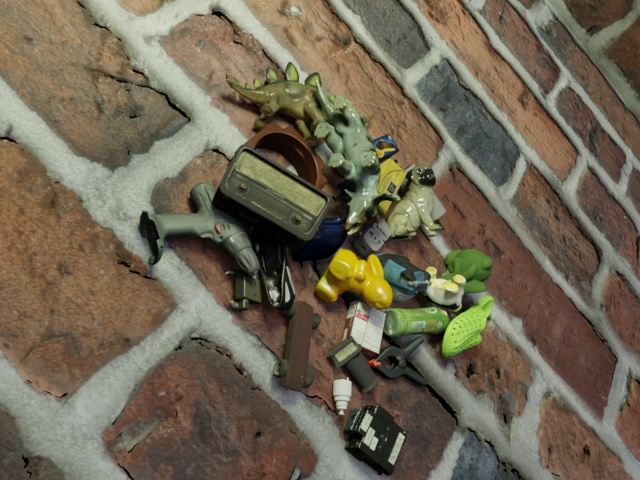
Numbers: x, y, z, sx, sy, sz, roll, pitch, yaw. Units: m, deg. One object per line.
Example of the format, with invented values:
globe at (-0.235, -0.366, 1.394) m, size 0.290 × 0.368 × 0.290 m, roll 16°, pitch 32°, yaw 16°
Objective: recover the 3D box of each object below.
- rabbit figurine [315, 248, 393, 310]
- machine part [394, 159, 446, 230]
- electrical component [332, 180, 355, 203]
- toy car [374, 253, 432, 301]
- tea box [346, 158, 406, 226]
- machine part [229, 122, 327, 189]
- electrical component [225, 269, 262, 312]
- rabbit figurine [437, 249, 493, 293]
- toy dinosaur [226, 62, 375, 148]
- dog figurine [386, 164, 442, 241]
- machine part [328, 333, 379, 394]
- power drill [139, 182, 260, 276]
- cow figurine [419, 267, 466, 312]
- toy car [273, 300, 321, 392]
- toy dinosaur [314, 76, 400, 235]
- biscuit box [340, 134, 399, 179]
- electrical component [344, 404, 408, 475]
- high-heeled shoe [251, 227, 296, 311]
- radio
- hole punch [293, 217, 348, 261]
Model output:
rabbit figurine at (0.095, 0.102, 1.272) m, size 0.173 × 0.121 × 0.162 m, roll 30°, pitch 24°, yaw 9°
machine part at (0.281, -0.127, 1.525) m, size 0.079 × 0.079 × 0.243 m, roll -38°, pitch 92°, yaw -39°
electrical component at (0.078, -0.134, 1.402) m, size 0.094 × 0.063 × 0.021 m, roll -47°, pitch 137°, yaw -28°
toy car at (0.196, 0.101, 1.348) m, size 0.109 × 0.162 × 0.102 m, roll 2°, pitch 114°, yaw -41°
tea box at (0.150, -0.126, 1.424) m, size 0.068 × 0.098 × 0.170 m, roll 42°, pitch 51°, yaw -13°
machine part at (-0.098, -0.161, 1.278) m, size 0.201 × 0.087 × 0.201 m, roll 48°, pitch 52°, yaw -9°
electrical component at (-0.164, 0.103, 1.150) m, size 0.078 × 0.045 × 0.102 m, roll 22°, pitch 58°, yaw -58°
rabbit figurine at (0.388, 0.111, 1.465) m, size 0.170 × 0.159 × 0.121 m, roll -33°, pitch 100°, yaw -23°
toy dinosaur at (-0.034, -0.349, 1.394) m, size 0.471 × 0.105 × 0.198 m, roll 14°, pitch 59°, yaw -34°
dog figurine at (0.234, -0.101, 1.442) m, size 0.172 × 0.121 × 0.190 m, roll -7°, pitch 77°, yaw -11°
machine part at (0.082, 0.287, 1.226) m, size 0.084 × 0.039 × 0.138 m, roll -41°, pitch 101°, yaw -13°
power drill at (-0.249, -0.009, 1.101) m, size 0.207 × 0.086 × 0.232 m, roll -15°, pitch 69°, yaw -31°
cow figurine at (0.292, 0.126, 1.405) m, size 0.068 × 0.168 × 0.098 m, roll -42°, pitch 136°, yaw -41°
toy car at (-0.051, 0.226, 1.165) m, size 0.089 × 0.053 × 0.202 m, roll 30°, pitch 52°, yaw -33°
toy dinosaur at (0.085, -0.208, 1.292) m, size 0.192 × 0.131 × 0.405 m, roll 45°, pitch 28°, yaw -57°
biscuit box at (0.128, -0.231, 1.477) m, size 0.203 × 0.059 × 0.063 m, roll -28°, pitch 88°, yaw -38°
electrical component at (0.119, 0.432, 1.188) m, size 0.134 × 0.058 × 0.115 m, roll 44°, pitch 51°, yaw -10°
high-heeled shoe at (-0.113, 0.028, 1.154) m, size 0.145 × 0.086 × 0.248 m, roll -56°, pitch 125°, yaw -71°
radio at (-0.102, -0.085, 1.136) m, size 0.229 × 0.073 × 0.131 m, roll 30°, pitch 60°, yaw -9°
hole punch at (-0.003, -0.004, 1.262) m, size 0.142 × 0.116 × 0.092 m, roll -1°, pitch 79°, yaw -34°
